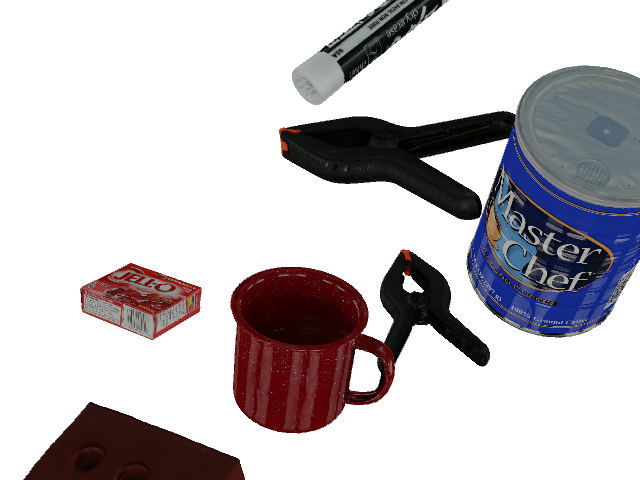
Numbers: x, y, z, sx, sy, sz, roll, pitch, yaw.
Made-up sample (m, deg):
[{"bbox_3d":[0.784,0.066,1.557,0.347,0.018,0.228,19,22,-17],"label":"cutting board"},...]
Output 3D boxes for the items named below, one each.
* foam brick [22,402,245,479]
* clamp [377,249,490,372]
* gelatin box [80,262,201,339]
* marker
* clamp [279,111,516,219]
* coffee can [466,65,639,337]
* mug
[{"bbox_3d":[-0.074,0.112,0.440,0.078,0.051,0.053,15,43,22],"label":"foam brick"},{"bbox_3d":[0.120,0.080,1.175,0.120,0.171,0.039,5,-43,-5],"label":"clamp"},{"bbox_3d":[-0.169,0.055,1.005,0.089,0.030,0.073,18,26,26],"label":"gelatin box"},{"bbox_3d":[0.036,-0.103,0.484,0.121,0.020,0.020,-41,17,-20],"label":"marker"},{"bbox_3d":[0.067,-0.081,0.940,0.210,0.036,0.164,12,35,25],"label":"clamp"},{"bbox_3d":[0.154,-0.021,0.650,0.102,0.103,0.140,0,-36,-7],"label":"coffee can"},{"bbox_3d":[-0.006,0.080,0.732,0.117,0.081,0.093,13,33,10],"label":"mug"}]
